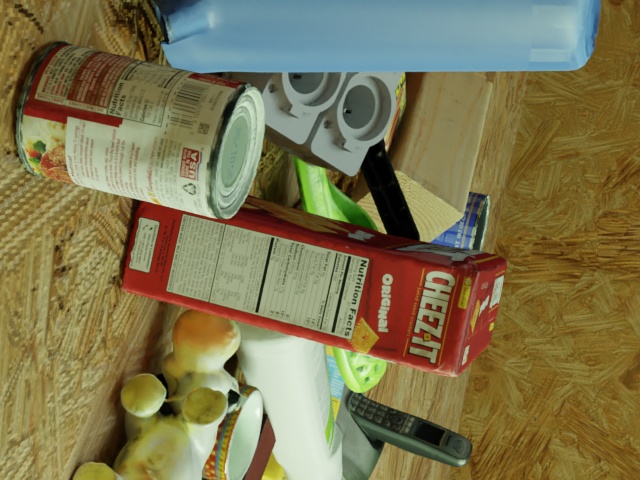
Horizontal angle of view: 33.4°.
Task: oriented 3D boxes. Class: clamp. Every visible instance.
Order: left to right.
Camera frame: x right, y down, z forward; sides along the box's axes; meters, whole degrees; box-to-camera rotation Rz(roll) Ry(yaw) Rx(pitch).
[{"bbox_3d":[0.030,-0.105,0.912,0.210,0.036,0.164,-102,166,-51],"label":"clamp"}]

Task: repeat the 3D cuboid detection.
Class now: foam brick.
[{"bbox_3d":[-0.074,0.178,0.855,0.051,0.053,0.078,79,26,-57],"label":"foam brick"}]

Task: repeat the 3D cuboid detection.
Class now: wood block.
[{"bbox_3d":[0.111,-0.101,1.147,0.091,0.090,0.206,-41,-157,46],"label":"wood block"}]

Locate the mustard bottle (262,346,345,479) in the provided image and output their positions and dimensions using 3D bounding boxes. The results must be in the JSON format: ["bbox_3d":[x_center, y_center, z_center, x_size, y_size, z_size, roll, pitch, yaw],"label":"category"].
[{"bbox_3d":[-0.010,0.147,1.052,0.096,0.058,0.191,31,71,-59],"label":"mustard bottle"}]

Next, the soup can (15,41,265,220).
[{"bbox_3d":[-0.085,-0.053,0.518,0.068,0.102,0.068,14,90,-78],"label":"soup can"}]

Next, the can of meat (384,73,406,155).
[{"bbox_3d":[0.051,-0.134,1.056,0.084,0.057,0.102,81,27,-61],"label":"can of meat"}]

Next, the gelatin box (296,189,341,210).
[{"bbox_3d":[-0.007,0.001,1.005,0.073,0.030,0.089,-52,152,-61],"label":"gelatin box"}]

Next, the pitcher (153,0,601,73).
[{"bbox_3d":[0.035,-0.162,0.604,0.145,0.243,0.149,24,73,-73],"label":"pitcher"}]

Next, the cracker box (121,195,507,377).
[{"bbox_3d":[0.005,0.020,0.695,0.164,0.214,0.072,-6,109,-74],"label":"cracker box"}]

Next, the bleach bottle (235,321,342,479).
[{"bbox_3d":[-0.019,0.146,0.920,0.102,0.068,0.251,-75,159,-52],"label":"bleach bottle"}]

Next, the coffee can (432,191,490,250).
[{"bbox_3d":[0.115,-0.016,1.223,0.102,0.140,0.103,13,90,-75],"label":"coffee can"}]
